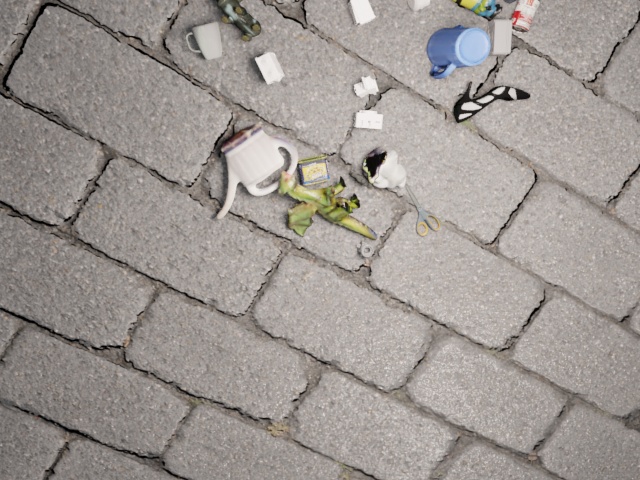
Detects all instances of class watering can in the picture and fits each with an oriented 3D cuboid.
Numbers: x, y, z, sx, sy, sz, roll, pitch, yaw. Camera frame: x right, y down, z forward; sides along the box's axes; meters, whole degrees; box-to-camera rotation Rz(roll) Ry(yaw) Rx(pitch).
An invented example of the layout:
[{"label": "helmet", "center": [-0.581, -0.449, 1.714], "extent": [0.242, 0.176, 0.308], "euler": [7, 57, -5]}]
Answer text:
[{"label": "watering can", "center": [-0.244, -0.234, 1.688], "extent": [0.347, 0.105, 0.222], "euler": [-33, 102, 2]}]

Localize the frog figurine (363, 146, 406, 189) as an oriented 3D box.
[{"label": "frog figurine", "center": [0.228, -0.242, 1.751], "extent": [0.159, 0.123, 0.137], "euler": [10, 95, -44]}]

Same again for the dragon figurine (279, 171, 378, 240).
[{"label": "dragon figurine", "center": [0.005, -0.088, 1.753], "extent": [0.241, 0.125, 0.403], "euler": [-23, 125, 23]}]
